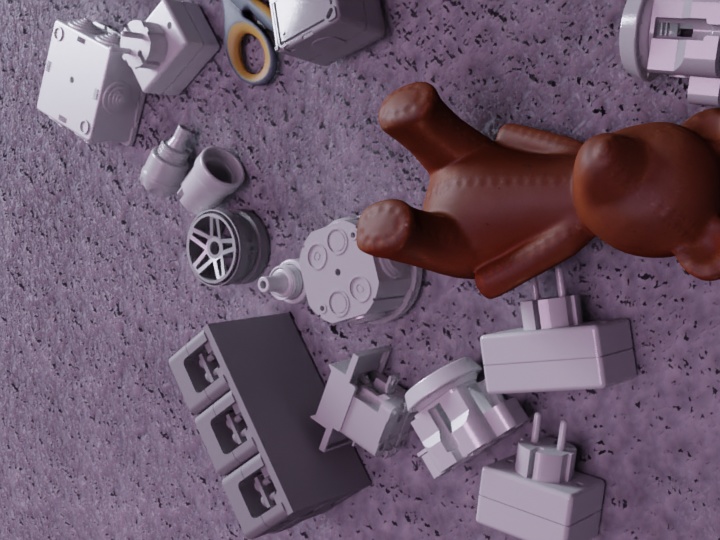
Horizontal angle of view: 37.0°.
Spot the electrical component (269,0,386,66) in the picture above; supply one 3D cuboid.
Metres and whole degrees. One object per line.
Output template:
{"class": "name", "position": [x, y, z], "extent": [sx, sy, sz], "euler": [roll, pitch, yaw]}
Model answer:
{"class": "electrical component", "position": [-0.025, -0.203, 0.770], "extent": [0.062, 0.061, 0.096], "euler": [-20, 73, 38]}

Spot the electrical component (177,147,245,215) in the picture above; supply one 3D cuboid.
{"class": "electrical component", "position": [-0.122, -0.071, 0.868], "extent": [0.046, 0.040, 0.040], "euler": [-42, 68, 39]}

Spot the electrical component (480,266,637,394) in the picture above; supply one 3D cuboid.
{"class": "electrical component", "position": [0.122, 0.036, 0.676], "extent": [0.083, 0.047, 0.075], "euler": [-9, 88, 39]}

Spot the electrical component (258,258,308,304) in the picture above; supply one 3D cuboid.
{"class": "electrical component", "position": [-0.051, 0.009, 0.803], "extent": [0.035, 0.061, 0.035], "euler": [4, 96, 39]}

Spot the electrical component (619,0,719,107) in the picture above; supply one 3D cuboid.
{"class": "electrical component", "position": [0.183, -0.134, 0.606], "extent": [0.057, 0.058, 0.078], "euler": [13, 102, 35]}

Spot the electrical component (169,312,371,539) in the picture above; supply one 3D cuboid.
{"class": "electrical component", "position": [-0.071, 0.115, 0.810], "extent": [0.062, 0.089, 0.150], "euler": [-39, 70, 34]}

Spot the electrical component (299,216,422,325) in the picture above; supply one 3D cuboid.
{"class": "electrical component", "position": [0.000, 0.000, 0.768], "extent": [0.080, 0.051, 0.080], "euler": [4, 96, 39]}

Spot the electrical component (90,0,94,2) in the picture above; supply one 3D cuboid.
{"class": "electrical component", "position": [-0.215, -0.265, 0.923], "extent": [0.079, 0.044, 0.077], "euler": [-41, 69, 33]}

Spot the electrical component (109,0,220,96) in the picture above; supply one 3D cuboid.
{"class": "electrical component", "position": [-0.167, -0.181, 0.871], "extent": [0.066, 0.077, 0.047], "euler": [-40, 69, 34]}

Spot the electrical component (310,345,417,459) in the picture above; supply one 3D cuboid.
{"class": "electrical component", "position": [0.006, 0.099, 0.778], "extent": [0.064, 0.042, 0.081], "euler": [32, 113, 31]}

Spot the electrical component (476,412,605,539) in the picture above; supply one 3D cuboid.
{"class": "electrical component", "position": [0.117, 0.130, 0.687], "extent": [0.066, 0.047, 0.076], "euler": [13, 102, 37]}

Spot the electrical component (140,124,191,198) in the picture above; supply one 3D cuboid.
{"class": "electrical component", "position": [-0.158, -0.093, 0.899], "extent": [0.035, 0.035, 0.061], "euler": [43, 116, 28]}

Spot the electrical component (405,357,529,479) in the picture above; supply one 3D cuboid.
{"class": "electrical component", "position": [0.066, 0.095, 0.719], "extent": [0.078, 0.058, 0.057], "euler": [-41, 72, 33]}

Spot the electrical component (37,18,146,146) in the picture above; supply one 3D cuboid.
{"class": "electrical component", "position": [-0.234, -0.165, 0.944], "extent": [0.100, 0.048, 0.099], "euler": [31, 112, 33]}
